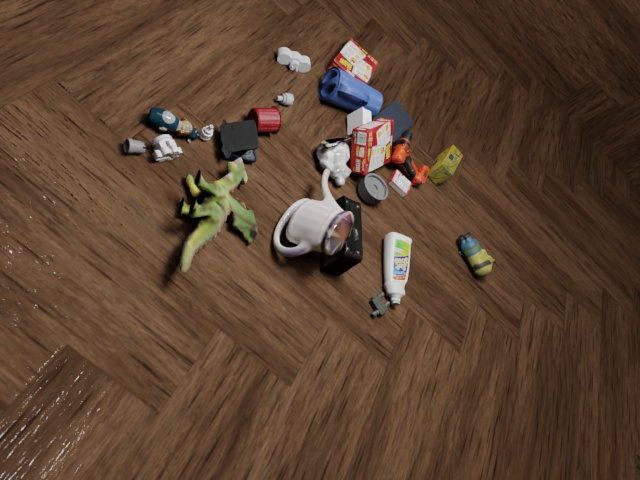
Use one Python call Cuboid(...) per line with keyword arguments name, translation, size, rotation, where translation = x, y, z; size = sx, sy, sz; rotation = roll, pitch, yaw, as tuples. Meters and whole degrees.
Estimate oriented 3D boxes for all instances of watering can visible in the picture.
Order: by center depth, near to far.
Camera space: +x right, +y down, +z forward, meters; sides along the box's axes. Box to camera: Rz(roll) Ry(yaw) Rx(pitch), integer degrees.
Cuboid(name="watering can", translation=(0.005, -0.078, 1.553), size=(0.354, 0.226, 0.101), rotation=(-55, 147, -26))

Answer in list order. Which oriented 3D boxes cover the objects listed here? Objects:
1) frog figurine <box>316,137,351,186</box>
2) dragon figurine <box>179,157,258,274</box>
Cuboid(name="frog figurine", translation=(0.054, -0.273, 1.807), size=(0.139, 0.123, 0.157), rotation=(-39, 128, -52))
Cuboid(name="dragon figurine", translation=(-0.266, -0.065, 1.424), size=(0.241, 0.120, 0.419), rotation=(23, 54, -36))
